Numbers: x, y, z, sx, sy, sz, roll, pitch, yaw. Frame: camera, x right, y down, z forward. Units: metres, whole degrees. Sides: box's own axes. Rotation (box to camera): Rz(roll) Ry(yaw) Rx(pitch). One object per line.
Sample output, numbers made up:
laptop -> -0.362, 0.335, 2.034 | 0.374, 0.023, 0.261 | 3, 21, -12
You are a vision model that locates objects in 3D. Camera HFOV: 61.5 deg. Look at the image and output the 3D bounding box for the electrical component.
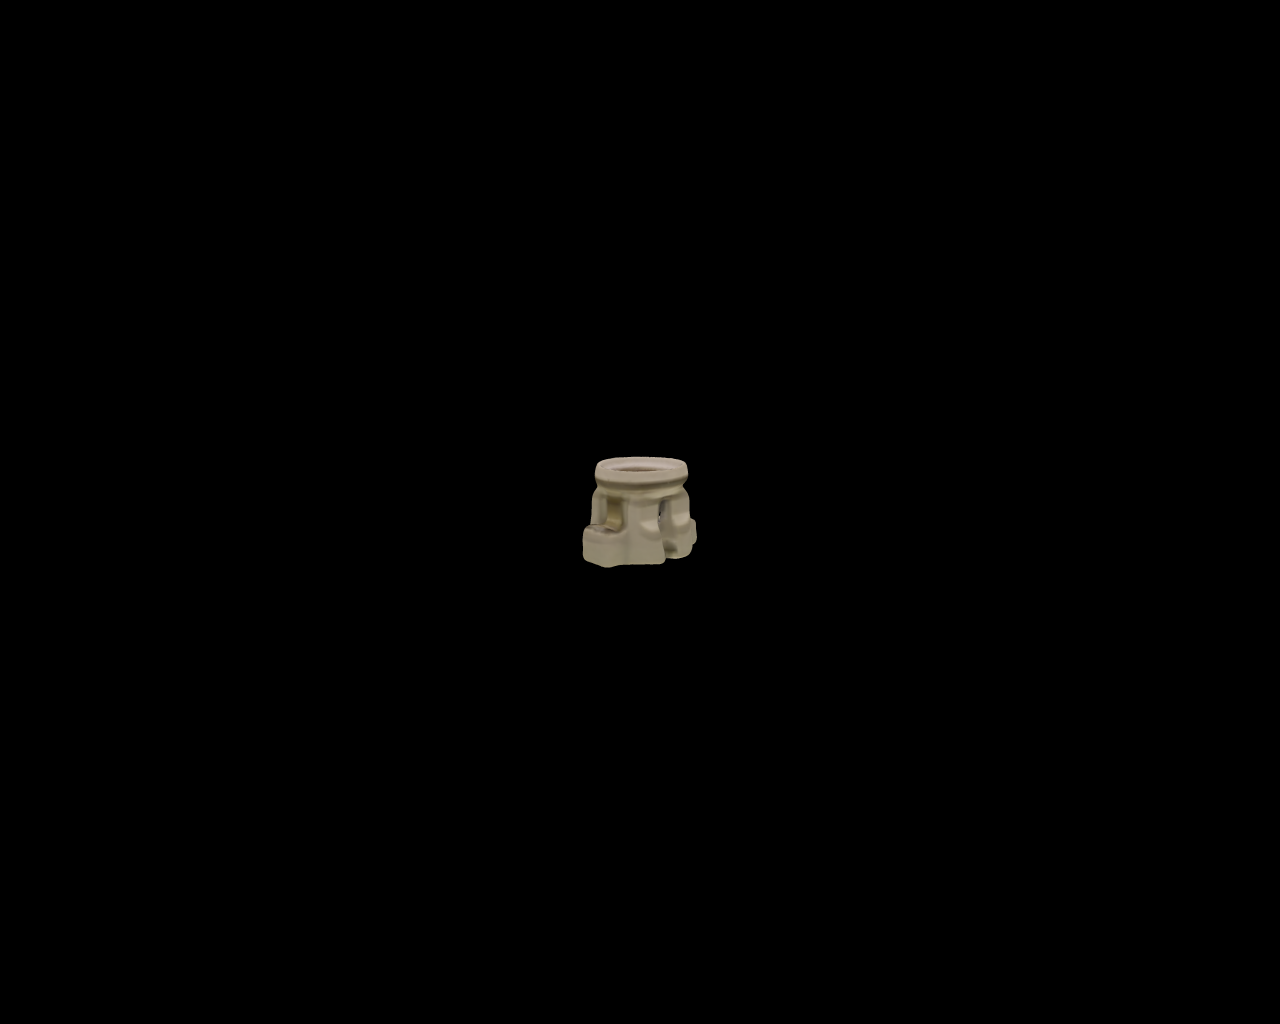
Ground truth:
electrical component -> 0.001, -0.003, 0.650 | 0.078, 0.057, 0.058 | -11, 17, -42
